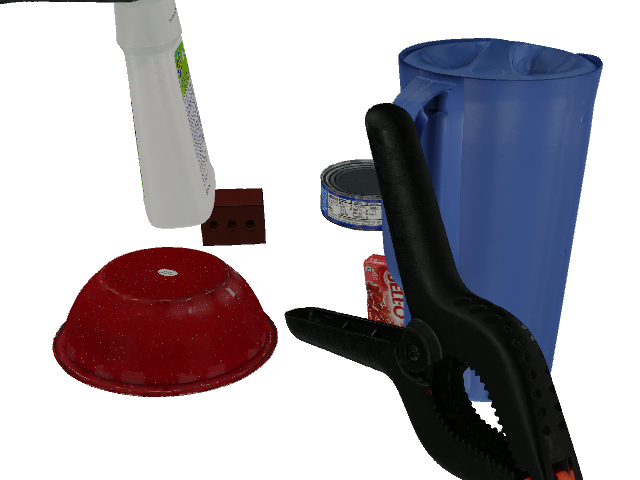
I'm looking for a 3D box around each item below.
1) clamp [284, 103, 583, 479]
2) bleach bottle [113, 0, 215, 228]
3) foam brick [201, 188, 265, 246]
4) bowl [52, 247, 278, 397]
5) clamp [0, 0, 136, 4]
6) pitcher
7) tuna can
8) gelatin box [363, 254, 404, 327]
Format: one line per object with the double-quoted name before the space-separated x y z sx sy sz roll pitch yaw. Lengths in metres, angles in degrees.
"clamp" 0.059 0.042 0.536 0.036 0.165 0.210 -12 42 -34
"bleach bottle" -0.143 -0.137 0.955 0.068 0.251 0.102 -6 38 -1
"foam brick" -0.106 -0.029 1.285 0.078 0.053 0.051 -3 28 -2
"bowl" -0.110 0.047 0.763 0.162 0.055 0.162 1 23 -1
"clamp" -0.188 -0.152 0.595 0.171 0.039 0.120 -8 24 -17
"pitcher" 0.109 -0.012 0.738 0.149 0.243 0.145 0 21 -2
"tuna can" 0.042 -0.040 0.934 0.086 0.034 0.086 1 26 -1
"gelatin box" 0.094 0.065 1.333 0.073 0.089 0.030 10 31 28
